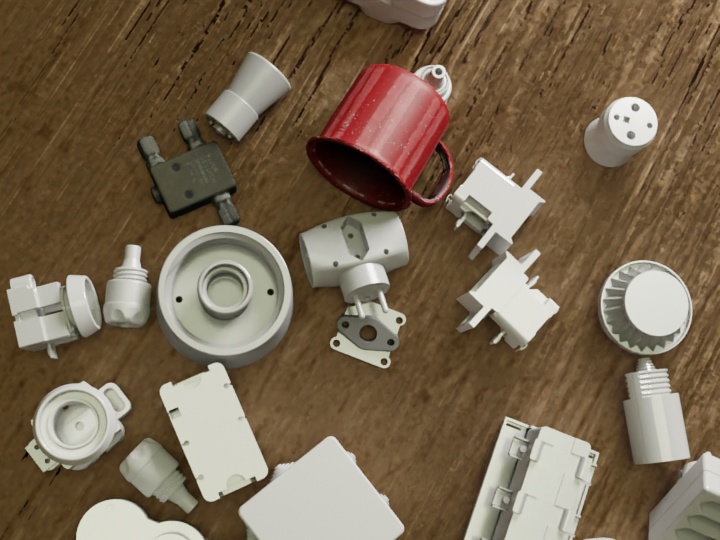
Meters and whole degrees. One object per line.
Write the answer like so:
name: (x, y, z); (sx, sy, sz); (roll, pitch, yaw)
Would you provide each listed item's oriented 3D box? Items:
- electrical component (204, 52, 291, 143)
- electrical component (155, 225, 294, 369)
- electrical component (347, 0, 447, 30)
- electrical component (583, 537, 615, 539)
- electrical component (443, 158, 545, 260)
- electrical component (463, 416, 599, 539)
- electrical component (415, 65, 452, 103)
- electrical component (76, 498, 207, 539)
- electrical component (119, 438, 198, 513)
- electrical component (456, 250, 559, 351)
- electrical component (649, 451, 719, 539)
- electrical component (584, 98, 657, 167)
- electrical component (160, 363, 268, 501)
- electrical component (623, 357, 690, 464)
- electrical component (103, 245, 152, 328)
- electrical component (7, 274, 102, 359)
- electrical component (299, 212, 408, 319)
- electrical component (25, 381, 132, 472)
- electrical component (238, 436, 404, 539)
electrical component: (-0.092, -0.134, 0.854); (0.044, 0.044, 0.065); (38, 82, 1)
electrical component: (-0.102, 0.018, 0.812); (0.108, 0.060, 0.108); (1, 79, -7)
electrical component: (0.027, -0.240, 0.879); (0.095, 0.059, 0.053); (22, 77, -3)
electrical component: (0.190, 0.243, 0.808); (0.058, 0.057, 0.078); (-3, 80, -8)
electrical component: (0.106, -0.052, 0.862); (0.064, 0.042, 0.081); (39, 76, 3)
electrical component: (0.130, 0.181, 0.809); (0.079, 0.063, 0.121); (21, 77, -3)
electrical component: (0.057, -0.148, 0.864); (0.035, 0.061, 0.035); (1, 79, -7)
electrical component: (-0.135, 0.205, 0.765); (0.138, 0.073, 0.052); (22, 77, -3)
electrical component: (-0.146, 0.155, 0.794); (0.061, 0.035, 0.035); (43, 77, -1)
electrical component: (0.118, 0.026, 0.849); (0.064, 0.042, 0.081); (44, 78, -1)
electrical component: (0.264, 0.173, 0.827); (0.047, 0.083, 0.075); (24, 39, -2)
electrical component: (0.214, -0.113, 0.880); (0.045, 0.055, 0.045); (1, 79, -7)
electrical component: (-0.108, 0.120, 0.794); (0.050, 0.055, 0.089); (-23, 83, -11)
electrical component: (0.230, 0.109, 0.846); (0.043, 0.043, 0.081); (-6, 80, -8)
electrical component: (-0.175, 0.012, 0.817); (0.035, 0.035, 0.061); (4, 76, -6)
electrical component: (-0.226, 0.031, 0.802); (0.055, 0.048, 0.066); (-15, 81, -2)
electrical component: (0.000, 0.000, 0.833); (0.077, 0.043, 0.079); (-14, 69, -10)
electrical component: (-0.206, 0.113, 0.782); (0.078, 0.057, 0.058); (-38, 86, -12)
electrical component: (-0.030, 0.184, 0.795); (0.100, 0.048, 0.099); (-38, 86, -12)
